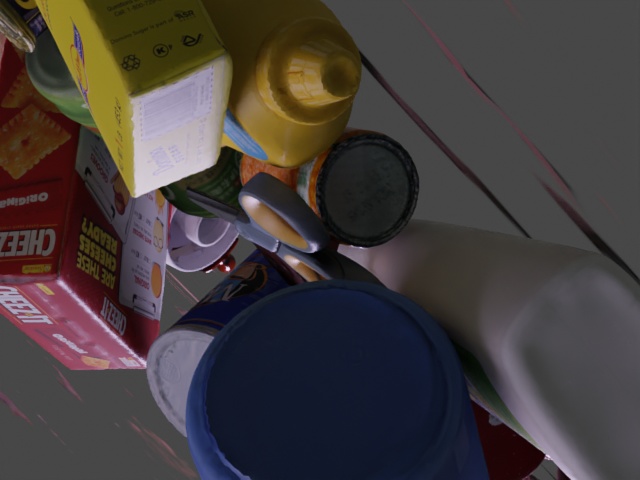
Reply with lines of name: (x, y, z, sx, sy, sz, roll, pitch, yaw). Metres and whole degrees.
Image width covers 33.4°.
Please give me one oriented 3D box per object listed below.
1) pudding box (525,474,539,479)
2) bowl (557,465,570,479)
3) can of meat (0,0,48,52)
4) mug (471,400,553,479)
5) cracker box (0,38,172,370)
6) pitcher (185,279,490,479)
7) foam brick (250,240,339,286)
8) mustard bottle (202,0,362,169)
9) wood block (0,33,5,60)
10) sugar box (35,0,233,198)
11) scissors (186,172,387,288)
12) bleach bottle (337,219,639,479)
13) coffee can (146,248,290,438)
pudding box: (0.130, 0.182, 0.826, 0.090, 0.039, 0.113, 27, 171, 34)
bowl: (0.182, 0.159, 0.575, 0.162, 0.055, 0.162, 43, 169, 10)
can of meat: (-0.150, -0.159, 0.527, 0.102, 0.084, 0.058, 50, 168, -26)
mug: (0.093, 0.102, 0.625, 0.117, 0.093, 0.082, 31, 170, -23)
cracker box: (-0.157, -0.039, 0.713, 0.072, 0.213, 0.164, -3, 154, 12)
pitcher: (0.013, 0.121, 0.495, 0.149, 0.145, 0.243, -1, 143, 12)
foam brick: (-0.004, 0.001, 0.681, 0.053, 0.051, 0.078, 49, 169, -23)
mustard bottle: (-0.035, -0.078, 0.468, 0.096, 0.058, 0.192, 61, 164, -24)
wood block: (-0.255, -0.177, 0.747, 0.091, 0.090, 0.206, 34, 155, 40)
sugar box: (-0.093, -0.114, 0.416, 0.176, 0.048, 0.093, 59, 162, 14)
scissors: (-0.037, -0.016, 0.522, 0.202, 0.016, 0.096, 32, 164, 45)
bleach bottle: (0.070, 0.037, 0.514, 0.102, 0.068, 0.251, 51, 170, -17)
coffee can: (-0.040, 0.070, 0.749, 0.103, 0.140, 0.103, 16, 125, 24)
